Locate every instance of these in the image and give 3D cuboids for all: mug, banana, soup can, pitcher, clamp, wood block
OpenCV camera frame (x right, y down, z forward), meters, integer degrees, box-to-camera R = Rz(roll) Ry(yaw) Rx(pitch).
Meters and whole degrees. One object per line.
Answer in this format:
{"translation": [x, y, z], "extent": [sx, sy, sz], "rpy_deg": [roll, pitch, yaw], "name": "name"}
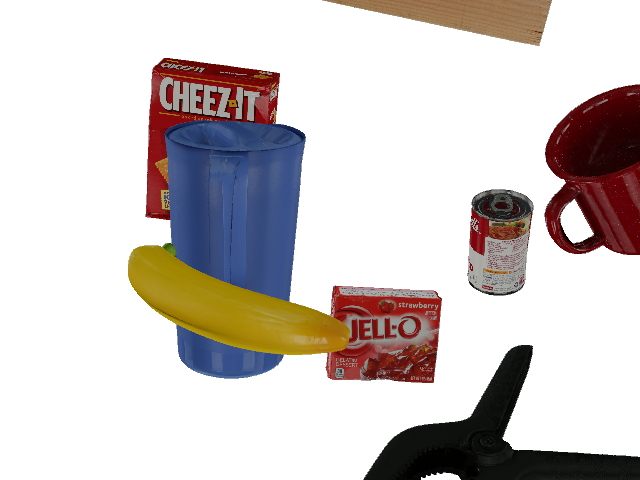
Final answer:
{"translation": [0.202, -0.036, 0.719], "extent": [0.117, 0.081, 0.093], "rpy_deg": [-41, 33, -7], "name": "mug"}
{"translation": [-0.070, 0.035, 0.697], "extent": [0.069, 0.037, 0.198], "rpy_deg": [-23, 33, -37], "name": "banana"}
{"translation": [0.202, 0.002, 1.204], "extent": [0.068, 0.102, 0.068], "rpy_deg": [-1, 32, 1], "name": "soup can"}
{"translation": [-0.086, 0.010, 1.036], "extent": [0.148, 0.243, 0.145], "rpy_deg": [-15, 25, -42], "name": "pitcher"}
{"translation": [0.106, 0.137, 0.694], "extent": [0.209, 0.036, 0.165], "rpy_deg": [-14, 31, -19], "name": "clamp"}
{"translation": [0.075, -0.225, 0.791], "extent": [0.206, 0.090, 0.091], "rpy_deg": [14, -29, 7], "name": "wood block"}

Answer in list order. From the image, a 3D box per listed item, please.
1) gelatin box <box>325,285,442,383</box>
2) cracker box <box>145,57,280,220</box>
{"translation": [0.051, 0.077, 0.875], "extent": [0.089, 0.073, 0.030], "rpy_deg": [3, 13, -5], "name": "gelatin box"}
{"translation": [-0.148, -0.128, 1.451], "extent": [0.164, 0.214, 0.072], "rpy_deg": [8, 23, 5], "name": "cracker box"}
